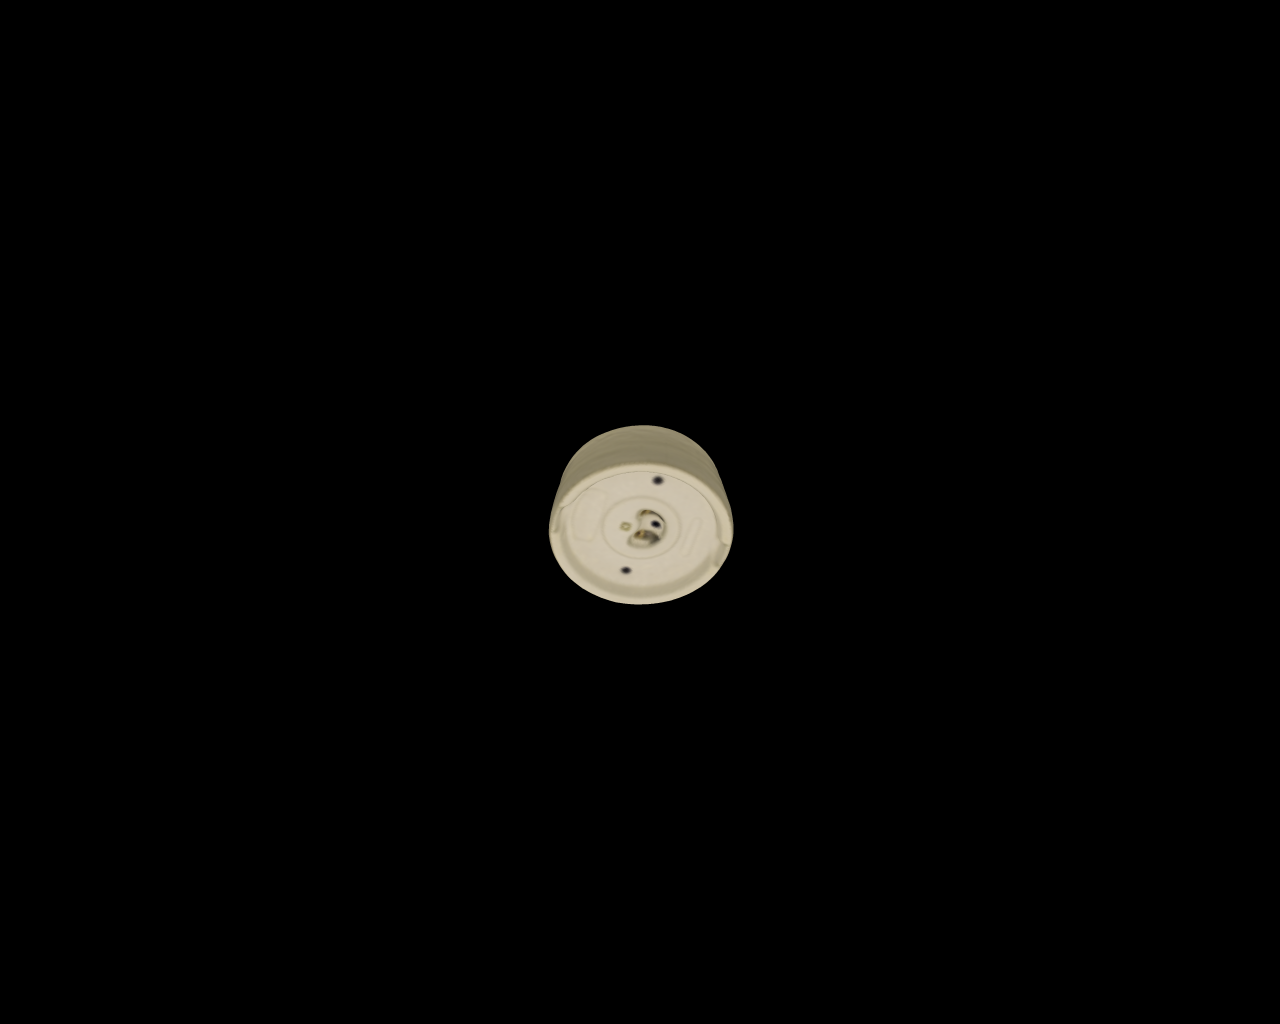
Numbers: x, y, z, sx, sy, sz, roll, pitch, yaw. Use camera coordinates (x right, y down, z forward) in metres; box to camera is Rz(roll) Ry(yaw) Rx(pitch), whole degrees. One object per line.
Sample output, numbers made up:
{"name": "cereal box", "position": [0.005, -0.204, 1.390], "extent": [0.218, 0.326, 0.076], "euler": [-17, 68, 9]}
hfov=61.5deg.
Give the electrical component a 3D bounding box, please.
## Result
{"name": "electrical component", "position": [0.001, -0.003, 0.650], "extent": [0.108, 0.108, 0.060], "euler": [0, 37, 0]}
